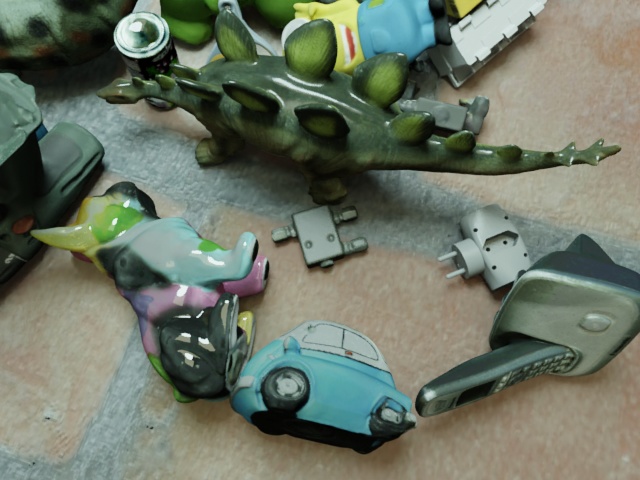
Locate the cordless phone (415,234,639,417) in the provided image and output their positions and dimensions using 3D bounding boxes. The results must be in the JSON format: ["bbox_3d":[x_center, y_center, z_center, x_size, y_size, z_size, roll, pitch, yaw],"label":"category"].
[{"bbox_3d":[0.165,0.083,0.453,0.184,0.146,0.089,-19,55,-16],"label":"cordless phone"}]

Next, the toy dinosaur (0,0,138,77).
[{"bbox_3d":[-0.288,-0.237,0.551,0.405,0.192,0.131,-8,62,3],"label":"toy dinosaur"}]

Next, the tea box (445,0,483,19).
[{"bbox_3d":[0.166,-0.319,0.538,0.169,0.098,0.068,-42,40,-3],"label":"tea box"}]

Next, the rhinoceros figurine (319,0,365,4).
[{"bbox_3d":[0.085,-0.300,0.590,0.190,0.111,0.073,-25,33,-13],"label":"rhinoceros figurine"}]

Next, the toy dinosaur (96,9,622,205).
[{"bbox_3d":[0.004,-0.108,0.498,0.472,0.198,0.105,11,79,8],"label":"toy dinosaur"}]

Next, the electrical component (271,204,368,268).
[{"bbox_3d":[-0.001,-0.002,0.558,0.094,0.021,0.063,-15,75,-2],"label":"electrical component"}]

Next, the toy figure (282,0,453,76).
[{"bbox_3d":[0.045,-0.204,0.561,0.180,0.089,0.082,-8,82,19],"label":"toy figure"}]

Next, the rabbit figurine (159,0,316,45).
[{"bbox_3d":[-0.081,-0.296,0.592,0.170,0.159,0.121,14,65,-9],"label":"rabbit figurine"}]

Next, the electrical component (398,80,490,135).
[{"bbox_3d":[0.125,-0.141,0.570,0.102,0.078,0.045,17,100,14],"label":"electrical component"}]

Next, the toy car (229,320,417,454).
[{"bbox_3d":[0.006,0.124,0.484,0.162,0.109,0.103,12,58,-3],"label":"toy car"}]

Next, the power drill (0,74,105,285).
[{"bbox_3d":[-0.294,-0.038,0.490,0.086,0.207,0.232,30,67,4],"label":"power drill"}]

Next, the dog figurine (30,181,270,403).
[{"bbox_3d":[-0.166,0.042,0.514,0.219,0.108,0.191,10,78,10],"label":"dog figurine"}]

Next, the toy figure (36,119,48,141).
[{"bbox_3d":[-0.325,-0.118,0.538,0.058,0.154,0.064,13,76,3],"label":"toy figure"}]
